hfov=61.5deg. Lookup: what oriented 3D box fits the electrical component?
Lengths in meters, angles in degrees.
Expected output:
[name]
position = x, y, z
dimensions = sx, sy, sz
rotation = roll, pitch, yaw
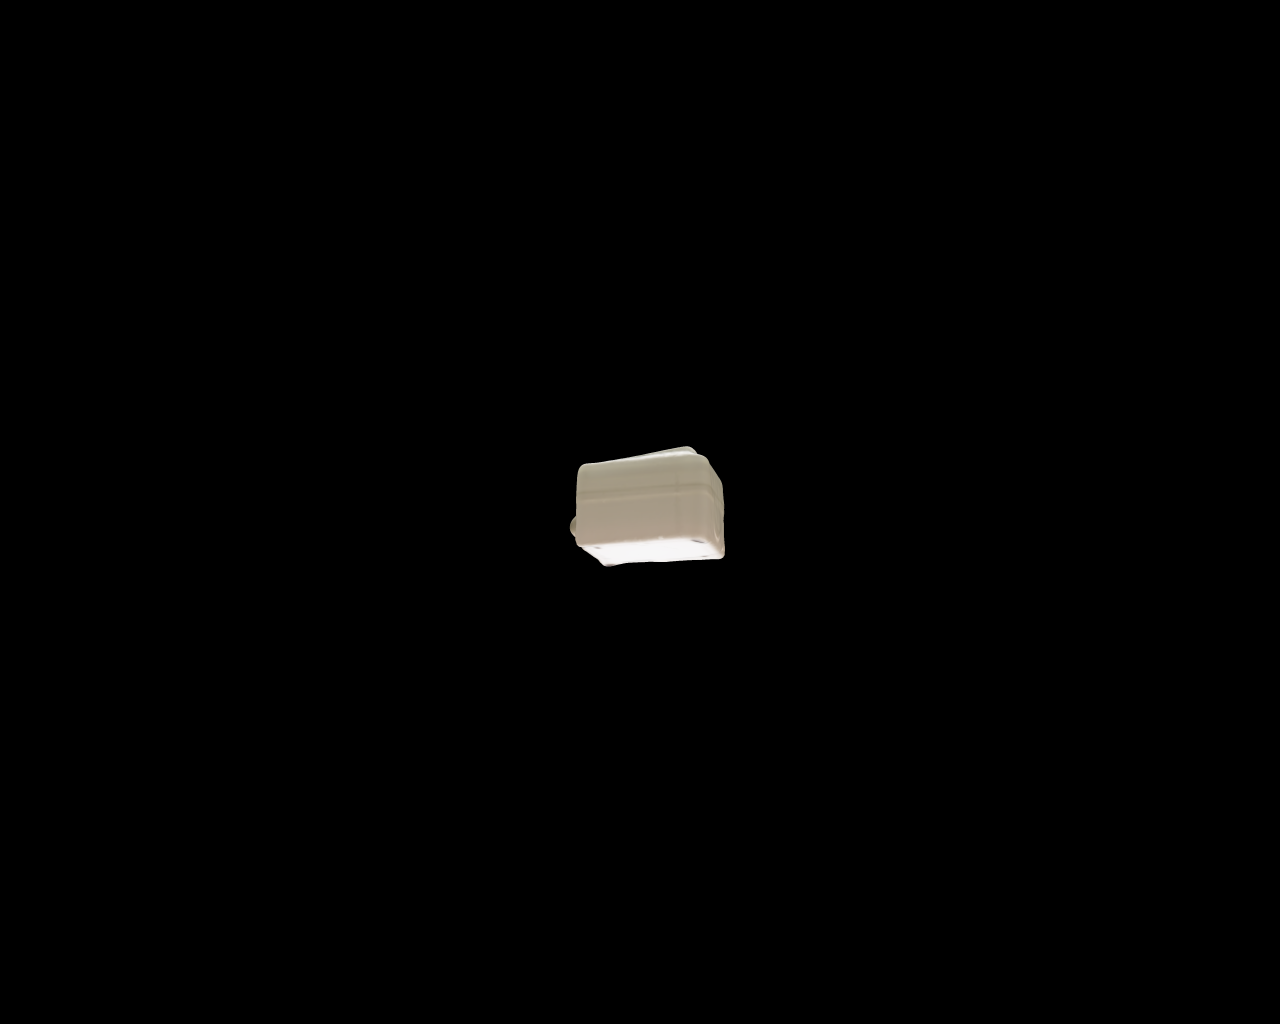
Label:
[electrical component]
position = 0.001, -0.003, 0.650
dimensions = 0.096, 0.061, 0.061
rotation = -4, -15, 14
